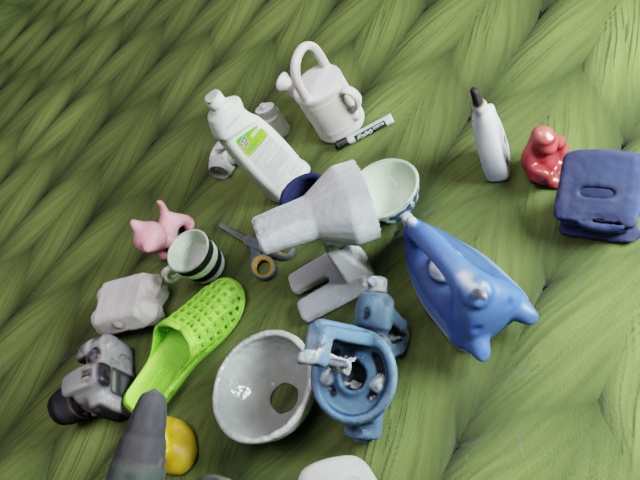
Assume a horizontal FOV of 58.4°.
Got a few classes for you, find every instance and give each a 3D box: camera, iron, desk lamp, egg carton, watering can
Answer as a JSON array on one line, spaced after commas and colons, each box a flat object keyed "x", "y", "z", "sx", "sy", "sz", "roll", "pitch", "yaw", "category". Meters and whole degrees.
[{"x": -0.403, "y": 0.250, "z": 0.989, "sx": 0.136, "sy": 0.101, "sz": 0.143, "roll": -26, "pitch": 49, "yaw": 12, "category": "camera"}, {"x": 0.168, "y": 0.032, "z": 0.781, "sx": 0.118, "sy": 0.142, "sz": 0.257, "roll": -39, "pitch": 48, "yaw": 1, "category": "iron"}, {"x": 0.008, "y": 0.003, "z": 0.846, "sx": 0.203, "sy": 0.214, "sz": 0.117, "roll": -30, "pitch": 49, "yaw": 9, "category": "desk lamp"}, {"x": -0.356, "y": 0.123, "z": 1.071, "sx": 0.150, "sy": 0.070, "sz": 0.107, "roll": -15, "pitch": 52, "yaw": 21, "category": "egg carton"}, {"x": -0.006, "y": -0.277, "z": 1.061, "sx": 0.172, "sy": 0.195, "sz": 0.101, "roll": -7, "pitch": 56, "yaw": 26, "category": "watering can"}]

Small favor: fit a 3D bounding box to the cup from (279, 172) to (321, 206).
[{"x": 0.001, "y": -0.050, "z": 0.967, "sx": 0.117, "sy": 0.095, "sz": 0.092, "roll": 18, "pitch": 69, "yaw": 37, "category": "cup"}]

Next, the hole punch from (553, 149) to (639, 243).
[{"x": 0.373, "y": -0.059, "z": 0.759, "sx": 0.108, "sy": 0.091, "sz": 0.101, "roll": 9, "pitch": 64, "yaw": 34, "category": "hole punch"}]

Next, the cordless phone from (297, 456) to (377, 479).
[{"x": 0.014, "y": 0.309, "z": 0.649, "sx": 0.094, "sy": 0.186, "sz": 0.147, "roll": -37, "pitch": 48, "yaw": 2, "category": "cordless phone"}]

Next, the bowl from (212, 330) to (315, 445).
[{"x": -0.069, "y": 0.220, "z": 0.833, "sx": 0.167, "sy": 0.075, "sz": 0.167, "roll": -15, "pitch": 52, "yaw": 21, "category": "bowl"}]

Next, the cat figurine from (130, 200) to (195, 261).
[{"x": -0.314, "y": -0.017, "z": 1.112, "sx": 0.067, "sy": 0.118, "sz": 0.128, "roll": -6, "pitch": 56, "yaw": 27, "category": "cat figurine"}]

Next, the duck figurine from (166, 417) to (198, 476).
[{"x": -0.245, "y": 0.304, "z": 0.869, "sx": 0.077, "sy": 0.086, "sz": 0.104, "roll": -50, "pitch": 49, "yaw": -9, "category": "duck figurine"}]

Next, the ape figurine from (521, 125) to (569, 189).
[{"x": 0.327, "y": -0.129, "z": 0.834, "sx": 0.078, "sy": 0.092, "sz": 0.076, "roll": -42, "pitch": 48, "yaw": -1, "category": "ape figurine"}]

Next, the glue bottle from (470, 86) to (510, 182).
[{"x": 0.248, "y": -0.164, "z": 0.850, "sx": 0.037, "sy": 0.174, "sz": 0.078, "roll": -6, "pitch": 56, "yaw": 27, "category": "glue bottle"}]

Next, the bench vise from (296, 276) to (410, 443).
[{"x": 0.033, "y": 0.133, "z": 0.736, "sx": 0.121, "sy": 0.220, "sz": 0.207, "roll": -16, "pitch": 52, "yaw": 20, "category": "bench vise"}]

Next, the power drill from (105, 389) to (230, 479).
[{"x": -0.199, "y": 0.333, "z": 0.740, "sx": 0.075, "sy": 0.209, "sz": 0.230, "roll": -2, "pitch": 58, "yaw": 29, "category": "power drill"}]
